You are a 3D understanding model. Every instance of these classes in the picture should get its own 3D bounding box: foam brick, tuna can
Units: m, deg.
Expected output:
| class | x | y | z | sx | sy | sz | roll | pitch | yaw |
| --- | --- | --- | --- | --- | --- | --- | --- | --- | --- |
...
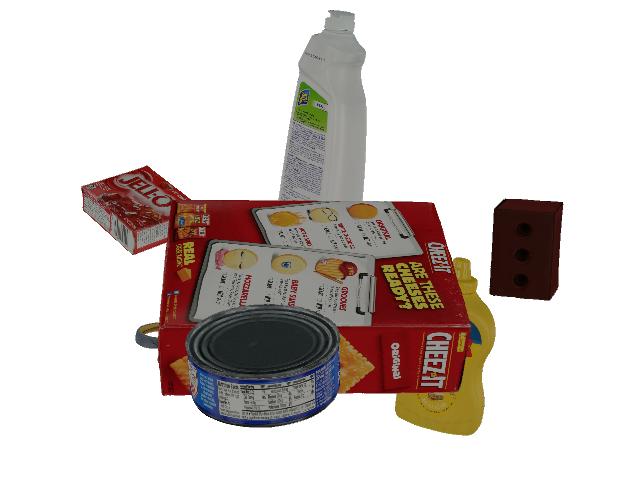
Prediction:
| class | x | y | z | sx | sy | sz | roll | pitch | yaw |
| --- | --- | --- | --- | --- | --- | --- | --- | --- | --- |
| foam brick | 0.175 | 0.007 | 0.908 | 0.053 | 0.078 | 0.051 | 5 | 15 | 19 |
| tuna can | -0.031 | 0.069 | 0.594 | 0.086 | 0.034 | 0.086 | -2 | 22 | 0 |

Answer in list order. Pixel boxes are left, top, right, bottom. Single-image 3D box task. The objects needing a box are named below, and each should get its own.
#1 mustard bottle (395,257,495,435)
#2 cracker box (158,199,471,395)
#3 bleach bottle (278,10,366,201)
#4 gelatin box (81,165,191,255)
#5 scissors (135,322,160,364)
| class | x | y | z | sx | sy | sz | roll | pitch | yaw |
| --- | --- | --- | --- | --- | --- | --- | --- | --- | --- |
| mustard bottle | 0.142 | 0.113 | 1.175 | 0.096 | 0.192 | 0.058 | 12 | 14 | 22 |
| cracker box | -0.010 | 0.040 | 0.800 | 0.213 | 0.072 | 0.164 | 1 | 34 | -5 |
| bleach bottle | 0.011 | -0.114 | 1.133 | 0.067 | 0.251 | 0.103 | -10 | 26 | -43 |
| gelatin box | -0.164 | -0.030 | 0.974 | 0.073 | 0.030 | 0.089 | -22 | 44 | -36 |
| scissors | -0.103 | 0.116 | 1.185 | 0.201 | 0.016 | 0.096 | 3 | 26 | -17 |
